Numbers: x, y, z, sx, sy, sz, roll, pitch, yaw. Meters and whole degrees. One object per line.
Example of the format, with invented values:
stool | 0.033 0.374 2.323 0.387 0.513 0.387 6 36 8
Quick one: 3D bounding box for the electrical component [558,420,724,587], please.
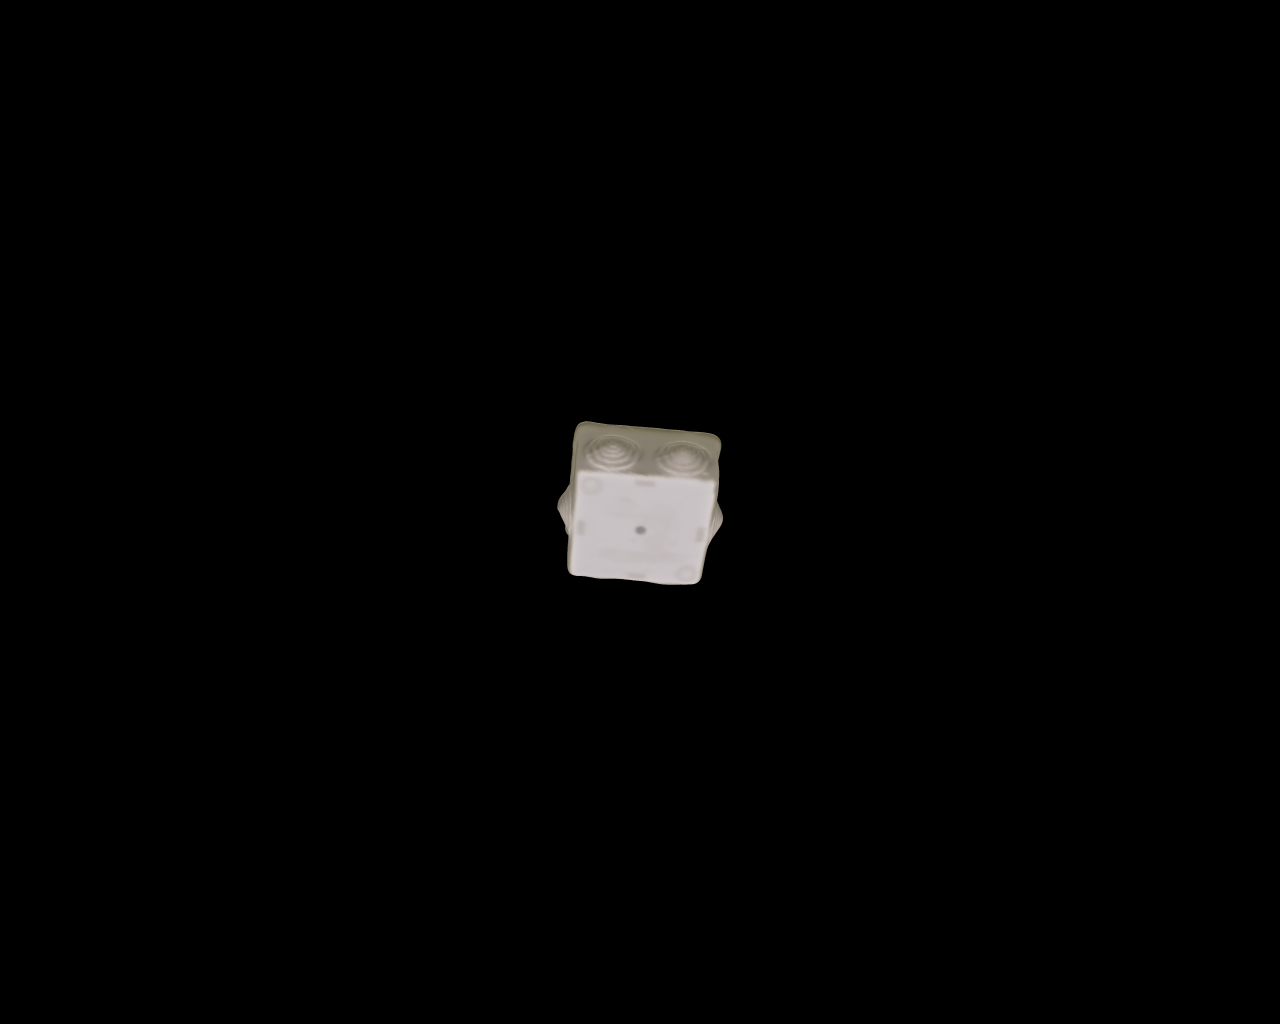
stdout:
electrical component | 0.001 -0.003 0.650 0.100 0.099 0.048 5 37 -4
